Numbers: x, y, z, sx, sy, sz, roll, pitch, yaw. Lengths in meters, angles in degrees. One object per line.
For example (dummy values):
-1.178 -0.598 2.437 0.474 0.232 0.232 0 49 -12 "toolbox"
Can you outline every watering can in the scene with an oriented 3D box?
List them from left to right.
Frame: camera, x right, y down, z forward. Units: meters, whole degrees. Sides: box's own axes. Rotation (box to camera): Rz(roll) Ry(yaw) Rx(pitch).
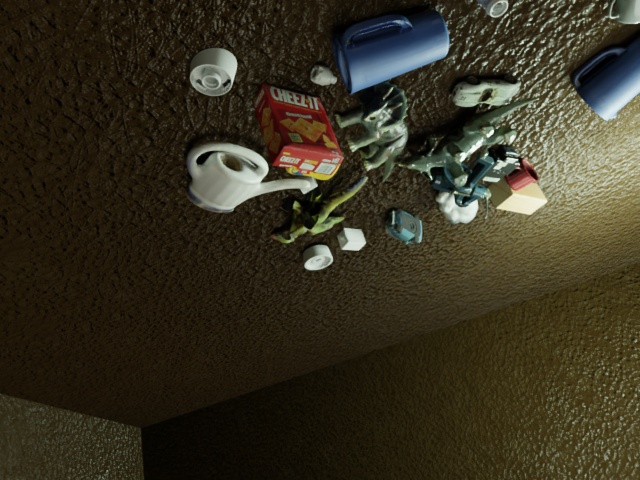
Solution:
-0.214 -0.153 1.404 0.345 0.106 0.221 21 134 -35 "watering can"

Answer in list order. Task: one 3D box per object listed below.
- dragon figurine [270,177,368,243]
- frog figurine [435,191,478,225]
0.005 -0.085 1.687 0.408 0.123 0.242 -24 167 16 "dragon figurine"
0.482 -0.134 1.807 0.138 0.124 0.157 -52 137 -6 "frog figurine"
